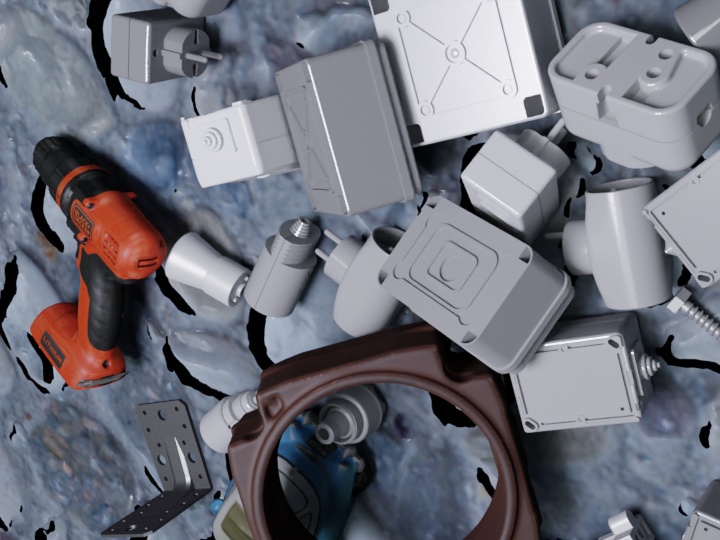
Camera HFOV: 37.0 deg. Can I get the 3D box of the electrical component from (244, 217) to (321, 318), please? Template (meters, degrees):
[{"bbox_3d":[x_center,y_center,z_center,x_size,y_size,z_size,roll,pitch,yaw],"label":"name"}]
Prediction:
[{"bbox_3d":[-0.058,-0.007,0.844,0.043,0.043,0.081,37,123,17],"label":"electrical component"}]

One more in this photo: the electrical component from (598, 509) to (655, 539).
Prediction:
[{"bbox_3d":[0.184,0.209,0.762,0.055,0.048,0.066,-34,86,28],"label":"electrical component"}]

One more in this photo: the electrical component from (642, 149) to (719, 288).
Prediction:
[{"bbox_3d":[0.223,-0.039,0.646,0.061,0.061,0.096,53,134,6],"label":"electrical component"}]

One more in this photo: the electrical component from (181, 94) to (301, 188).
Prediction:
[{"bbox_3d":[-0.083,-0.094,0.797,0.062,0.096,0.061,-9,101,35],"label":"electrical component"}]

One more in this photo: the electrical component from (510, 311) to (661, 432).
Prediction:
[{"bbox_3d":[0.156,0.066,0.725,0.096,0.061,0.061,-10,101,27],"label":"electrical component"}]

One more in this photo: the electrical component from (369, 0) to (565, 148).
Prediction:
[{"bbox_3d":[0.074,-0.145,0.704,0.109,0.056,0.108,-9,101,35],"label":"electrical component"}]

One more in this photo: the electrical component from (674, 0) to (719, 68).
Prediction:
[{"bbox_3d":[0.220,-0.154,0.617,0.065,0.044,0.044,-39,83,31],"label":"electrical component"}]

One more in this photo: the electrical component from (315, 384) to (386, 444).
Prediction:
[{"bbox_3d":[-0.011,0.117,0.845,0.043,0.062,0.043,11,112,30],"label":"electrical component"}]

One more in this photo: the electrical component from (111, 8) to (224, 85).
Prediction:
[{"bbox_3d":[-0.141,-0.170,0.828,0.077,0.066,0.047,18,115,27],"label":"electrical component"}]

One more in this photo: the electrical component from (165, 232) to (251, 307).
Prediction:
[{"bbox_3d":[-0.123,0.002,0.891,0.065,0.044,0.044,29,120,17],"label":"electrical component"}]

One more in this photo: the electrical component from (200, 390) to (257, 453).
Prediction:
[{"bbox_3d":[-0.104,0.125,0.922,0.078,0.040,0.040,-42,82,35],"label":"electrical component"}]

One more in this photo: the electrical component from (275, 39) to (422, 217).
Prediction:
[{"bbox_3d":[-0.011,-0.096,0.743,0.109,0.056,0.108,-162,55,-74],"label":"electrical component"}]

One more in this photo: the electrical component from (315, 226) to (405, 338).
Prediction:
[{"bbox_3d":[0.000,0.000,0.809,0.079,0.043,0.077,37,123,17],"label":"electrical component"}]

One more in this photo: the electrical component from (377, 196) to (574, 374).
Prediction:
[{"bbox_3d":[0.076,0.010,0.717,0.078,0.057,0.113,-55,41,1],"label":"electrical component"}]

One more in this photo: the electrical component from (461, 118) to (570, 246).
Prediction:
[{"bbox_3d":[0.111,-0.066,0.701,0.047,0.083,0.075,37,88,17],"label":"electrical component"}]

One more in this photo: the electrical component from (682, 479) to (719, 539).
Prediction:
[{"bbox_3d":[0.260,0.186,0.695,0.096,0.061,0.061,22,117,25],"label":"electrical component"}]

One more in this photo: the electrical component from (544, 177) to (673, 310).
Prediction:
[{"bbox_3d":[0.158,-0.016,0.702,0.079,0.043,0.077,-5,103,34],"label":"electrical component"}]

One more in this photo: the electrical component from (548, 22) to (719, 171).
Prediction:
[{"bbox_3d":[0.166,-0.101,0.643,0.095,0.053,0.059,30,161,41],"label":"electrical component"}]

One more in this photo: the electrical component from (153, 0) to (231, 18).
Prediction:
[{"bbox_3d":[-0.135,-0.237,0.808,0.095,0.054,0.059,48,125,10],"label":"electrical component"}]
